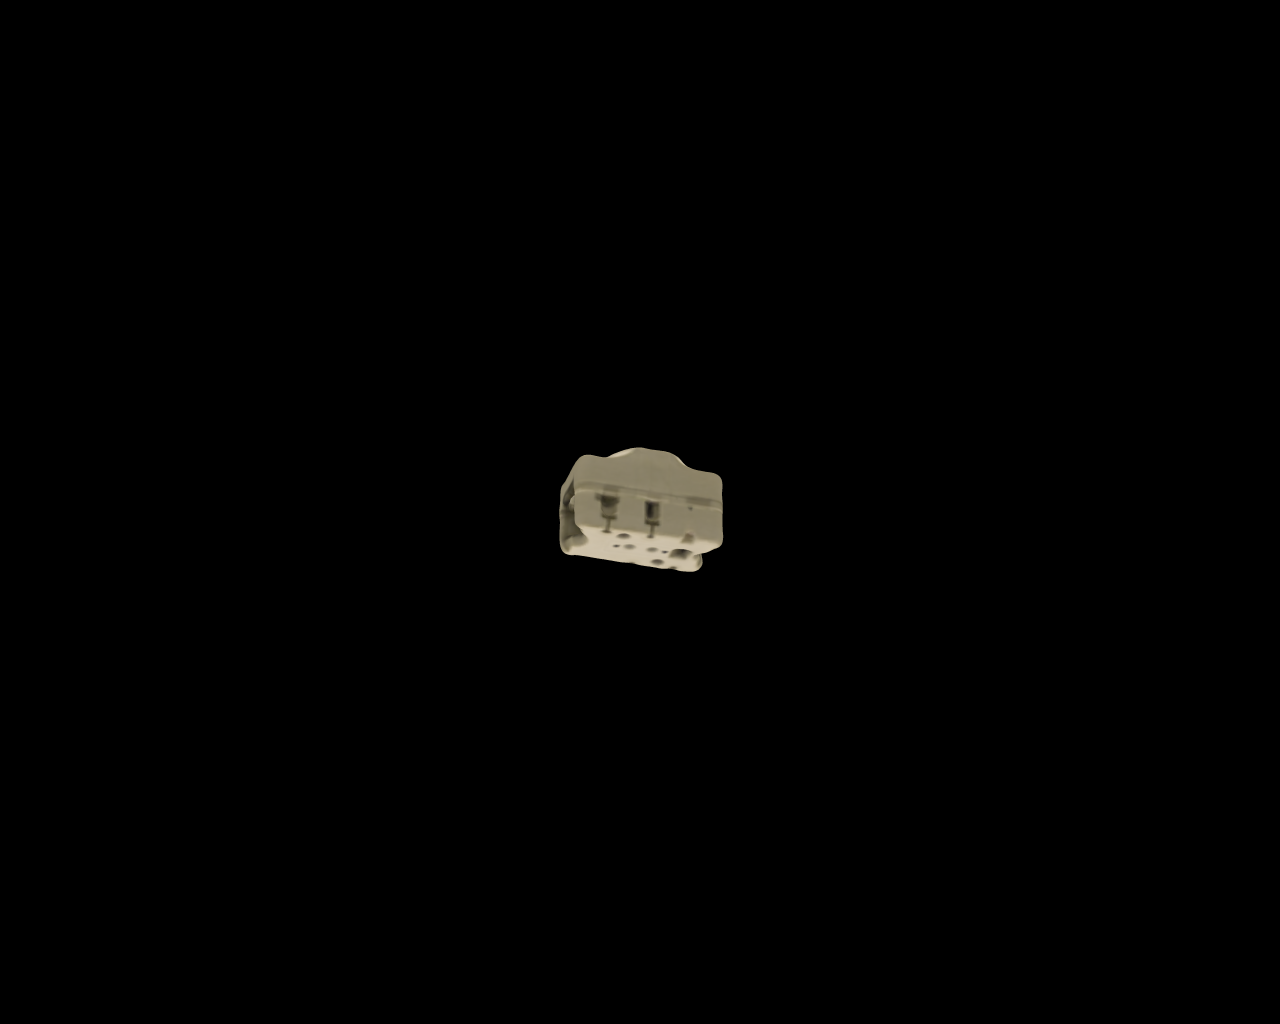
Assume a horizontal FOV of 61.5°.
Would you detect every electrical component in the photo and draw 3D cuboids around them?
[{"bbox_3d":[0.001,-0.003,0.650,0.089,0.056,0.050,8,-28,-16],"label":"electrical component"}]
